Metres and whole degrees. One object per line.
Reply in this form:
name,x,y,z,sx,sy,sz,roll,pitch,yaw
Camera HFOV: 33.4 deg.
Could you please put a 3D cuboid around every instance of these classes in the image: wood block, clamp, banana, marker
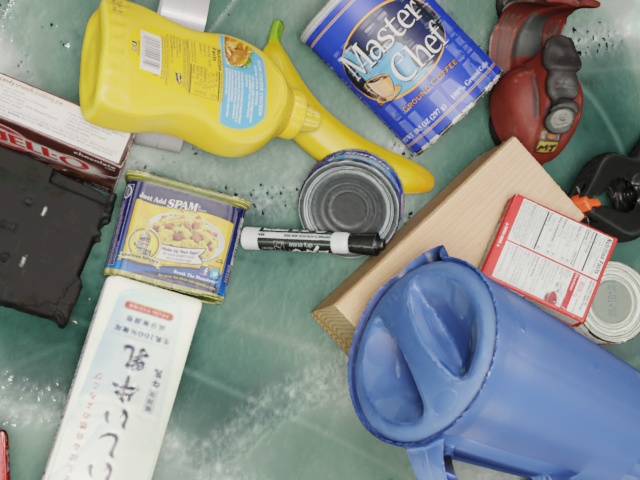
wood block,0.103,0.021,0.876,0.206,0.090,0.091,-43,93,-15
clamp,0.280,-0.033,0.934,0.171,0.039,0.120,-24,85,-35
banana,0.011,-0.098,0.899,0.069,0.037,0.198,-45,93,-14
marker,-0.006,0.001,0.857,0.121,0.020,0.020,3,79,22

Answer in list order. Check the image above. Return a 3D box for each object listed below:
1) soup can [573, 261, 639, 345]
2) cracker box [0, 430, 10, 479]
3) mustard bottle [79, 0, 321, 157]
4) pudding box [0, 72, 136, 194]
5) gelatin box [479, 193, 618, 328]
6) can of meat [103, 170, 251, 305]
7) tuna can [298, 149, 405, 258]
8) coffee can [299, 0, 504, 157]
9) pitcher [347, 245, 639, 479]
soup can,0.221,0.056,0.892,0.068,0.102,0.068,2,82,-13
cracker box,-0.300,0.249,0.755,0.164,0.072,0.214,-3,81,-14
mustard bottle,-0.084,-0.114,0.812,0.191,0.058,0.096,12,60,-30
pudding box,-0.202,-0.080,0.818,0.113,0.090,0.039,20,76,-11
gelatin box,0.174,0.016,0.825,0.089,0.030,0.073,25,77,1
can of meat,-0.114,0.000,0.845,0.102,0.057,0.084,15,80,-11
tuna can,0.025,-0.029,0.872,0.086,0.033,0.086,3,109,9
coffee can,0.067,-0.154,0.887,0.140,0.103,0.102,45,74,-4
pitcher,0.146,0.121,0.777,0.242,0.145,0.149,26,97,-37
